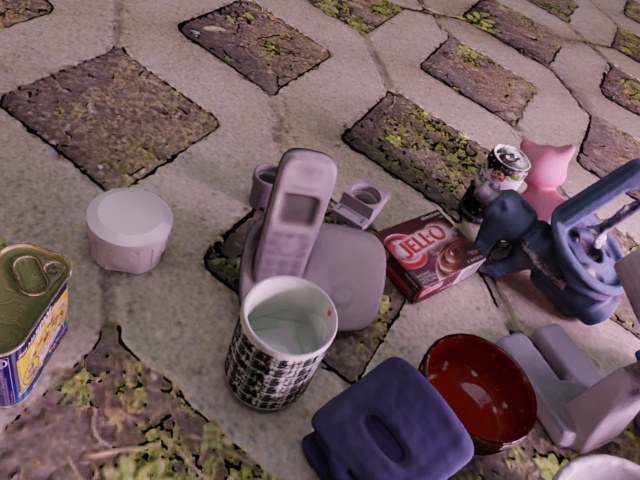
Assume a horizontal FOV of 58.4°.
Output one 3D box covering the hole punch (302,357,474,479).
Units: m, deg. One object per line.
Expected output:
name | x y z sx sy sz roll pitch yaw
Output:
hole punch | 0.053 0.167 0.465 0.101 0.091 0.108 -21 58 -36

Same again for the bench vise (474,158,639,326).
bench vise | 0.280 -0.016 0.644 0.207 0.219 0.121 21 43 -2

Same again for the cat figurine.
cat figurine | 0.317 -0.077 0.794 0.067 0.117 0.127 -3 49 -25

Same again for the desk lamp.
desk lamp | 0.292 0.116 0.524 0.118 0.213 0.203 -8 51 -28

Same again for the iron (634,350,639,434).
iron | 0.411 0.201 0.542 0.119 0.141 0.258 11 44 -12

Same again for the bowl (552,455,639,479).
bowl | 0.237 0.265 0.456 0.168 0.074 0.167 12 44 -11

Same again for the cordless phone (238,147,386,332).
cordless phone | 0.005 0.002 0.539 0.148 0.185 0.094 5 46 -17
